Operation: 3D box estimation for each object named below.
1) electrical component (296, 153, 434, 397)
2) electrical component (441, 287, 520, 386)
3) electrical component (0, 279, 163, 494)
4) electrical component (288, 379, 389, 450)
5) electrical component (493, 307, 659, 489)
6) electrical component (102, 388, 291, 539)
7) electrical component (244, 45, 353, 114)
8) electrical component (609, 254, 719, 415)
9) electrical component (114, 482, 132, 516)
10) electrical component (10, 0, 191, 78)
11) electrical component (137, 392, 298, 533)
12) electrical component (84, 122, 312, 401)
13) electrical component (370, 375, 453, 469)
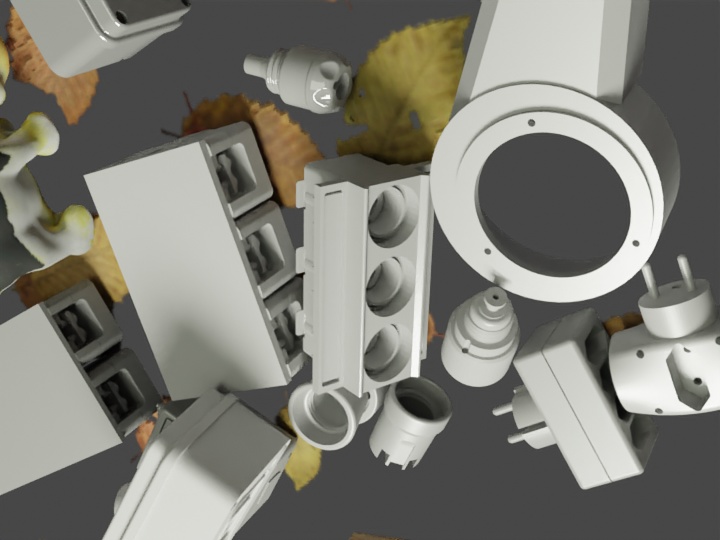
[{"bbox_3d":[0.000,0.000,0.608,0.063,0.079,0.121,28,124,47],"label":"electrical component"},{"bbox_3d":[0.068,0.033,0.591,0.040,0.040,0.078,30,152,13],"label":"electrical component"},{"bbox_3d":[-0.239,0.090,0.770,0.186,0.060,0.105,-25,98,32],"label":"electrical component"},{"bbox_3d":[-0.012,0.077,0.655,0.045,0.055,0.045,10,114,23],"label":"electrical component"},{"bbox_3d":[0.110,0.076,0.599,0.076,0.047,0.083,-25,98,32],"label":"electrical component"},{"bbox_3d":[-0.099,0.135,0.635,0.057,0.078,0.113,34,120,7],"label":"electrical component"},{"bbox_3d":[-0.037,-0.109,0.603,0.061,0.035,0.035,18,117,22],"label":"electrical component"},{"bbox_3d":[0.167,0.030,0.553,0.077,0.043,0.079,-14,104,30],"label":"electrical component"},{"bbox_3d":[-0.146,0.170,0.770,0.046,0.040,0.040,-10,106,23],"label":"electrical component"},{"bbox_3d":[-0.158,-0.176,0.611,0.057,0.078,0.113,-25,98,35],"label":"electrical component"},{"bbox_3d":[-0.102,0.120,0.714,0.096,0.061,0.061,33,121,11],"label":"electrical component"},{"bbox_3d":[-0.090,-0.005,0.656,0.089,0.062,0.150,-11,105,30],"label":"electrical component"},{"bbox_3d":[0.029,0.093,0.651,0.040,0.040,0.046,32,126,11],"label":"electrical component"}]
